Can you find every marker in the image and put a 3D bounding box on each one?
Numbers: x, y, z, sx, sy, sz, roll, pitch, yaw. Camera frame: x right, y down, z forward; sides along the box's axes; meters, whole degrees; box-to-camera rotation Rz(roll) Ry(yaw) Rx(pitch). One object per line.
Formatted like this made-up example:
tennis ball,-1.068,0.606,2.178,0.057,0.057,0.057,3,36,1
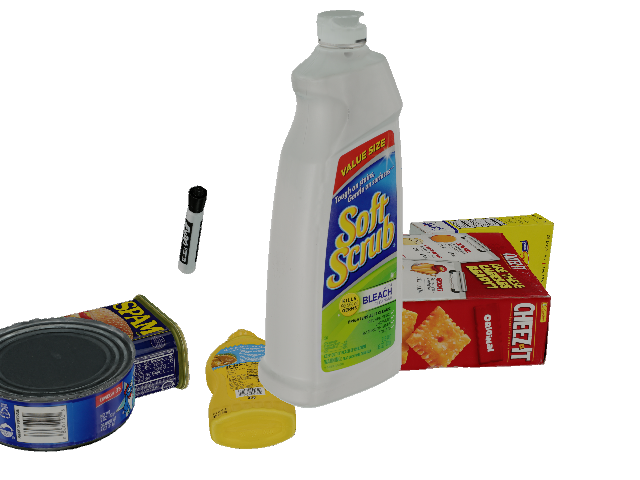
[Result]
marker,-0.133,-0.011,1.107,0.020,0.020,0.121,0,-42,-15

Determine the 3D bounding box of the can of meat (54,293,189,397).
can of meat,-0.165,0.090,0.857,0.083,0.057,0.102,-13,24,-29

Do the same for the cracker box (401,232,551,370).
cracker box,0.072,0.052,0.930,0.213,0.072,0.164,-1,20,-4

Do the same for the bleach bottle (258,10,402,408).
bleach bottle,0.007,-0.022,0.702,0.102,0.251,0.068,-15,25,-34

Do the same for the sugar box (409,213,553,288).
sugar box,0.191,0.021,1.285,0.176,0.093,0.048,-6,20,-23

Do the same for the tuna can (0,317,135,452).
tuna can,-0.140,0.075,0.563,0.086,0.034,0.086,2,23,-1

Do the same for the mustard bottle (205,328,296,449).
mustard bottle,-0.086,0.162,1.247,0.096,0.058,0.191,-5,29,-6
